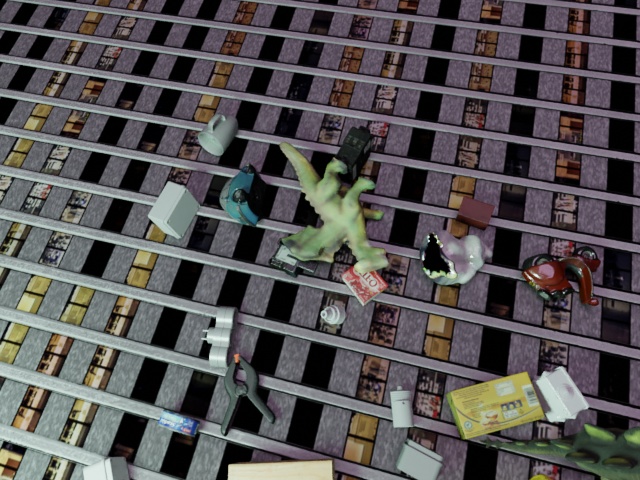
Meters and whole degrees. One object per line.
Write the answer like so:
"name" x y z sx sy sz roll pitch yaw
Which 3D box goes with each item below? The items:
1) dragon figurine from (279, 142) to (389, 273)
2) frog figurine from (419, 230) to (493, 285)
"dragon figurine" 0.004 -0.063 1.247 0.413 0.119 0.246 32 67 17
"frog figurine" 0.318 0.035 1.214 0.160 0.120 0.140 -11 51 -38
